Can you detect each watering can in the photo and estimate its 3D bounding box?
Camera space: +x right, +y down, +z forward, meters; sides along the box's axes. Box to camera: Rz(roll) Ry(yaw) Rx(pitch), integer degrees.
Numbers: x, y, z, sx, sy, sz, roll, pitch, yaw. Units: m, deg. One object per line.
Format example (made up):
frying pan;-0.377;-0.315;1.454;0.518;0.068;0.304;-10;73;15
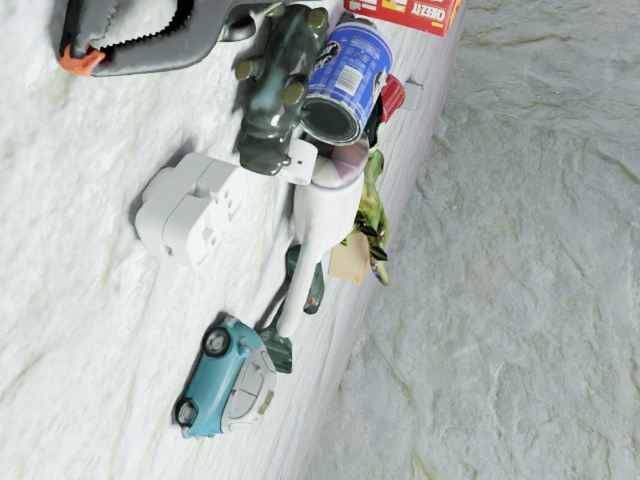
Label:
watering can;0.002;-0.040;0.797;0.104;0.356;0.219;14;-44;5

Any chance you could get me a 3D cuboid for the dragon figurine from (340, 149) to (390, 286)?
dragon figurine;0.112;-0.090;1.112;0.122;0.247;0.402;6;-29;26
